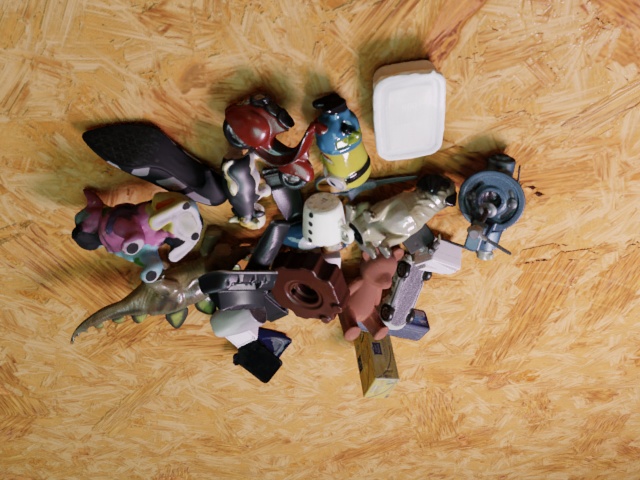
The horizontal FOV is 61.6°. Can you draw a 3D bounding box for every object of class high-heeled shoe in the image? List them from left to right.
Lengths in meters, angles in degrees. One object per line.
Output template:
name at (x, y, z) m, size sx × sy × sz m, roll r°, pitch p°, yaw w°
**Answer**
high-heeled shoe at (-0.281, -0.126, 0.948) m, size 0.249 × 0.086 × 0.145 m, roll 19°, pitch 163°, yaw -3°

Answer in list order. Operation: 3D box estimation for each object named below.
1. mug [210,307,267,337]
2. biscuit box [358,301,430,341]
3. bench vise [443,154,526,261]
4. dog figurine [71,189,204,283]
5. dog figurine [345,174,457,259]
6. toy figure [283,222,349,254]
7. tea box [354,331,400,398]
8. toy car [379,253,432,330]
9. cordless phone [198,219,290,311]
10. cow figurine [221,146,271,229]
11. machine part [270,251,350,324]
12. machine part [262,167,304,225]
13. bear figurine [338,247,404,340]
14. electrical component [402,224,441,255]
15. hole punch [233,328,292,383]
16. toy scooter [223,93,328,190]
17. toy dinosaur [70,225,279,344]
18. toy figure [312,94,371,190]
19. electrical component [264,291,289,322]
mug at (-0.176, 0.162, 1.154) m, size 0.107 × 0.081 × 0.109 m, roll -26°, pitch 173°, yaw 13°
biscuit box at (0.172, 0.196, 1.328) m, size 0.202 × 0.059 × 0.062 m, roll 16°, pitch 130°, yaw -22°
bench vise at (0.307, -0.038, 1.003) m, size 0.129 × 0.240 × 0.223 m, roll 25°, pitch 124°, yaw 16°
dog figurine at (-0.335, -0.037, 0.956) m, size 0.191 × 0.219 × 0.108 m, roll -44°, pitch 142°, yaw -19°
dog figurine at (0.157, -0.059, 1.054) m, size 0.190 × 0.172 × 0.121 m, roll -31°, pitch 114°, yaw -17°
toy figure at (-0.003, -0.003, 1.102) m, size 0.154 × 0.058 × 0.064 m, roll 8°, pitch 153°, yaw -18°
tea box at (0.139, 0.298, 1.350) m, size 0.068 × 0.170 × 0.098 m, roll 6°, pitch 133°, yaw -16°
toy car at (0.194, 0.117, 1.228) m, size 0.073 × 0.056 × 0.201 m, roll 8°, pitch 113°, yaw -23°
cordless phone at (-0.135, 0.039, 1.025) m, size 0.146 × 0.089 × 0.184 m, roll 5°, pitch 121°, yaw -46°
cow figurine at (-0.132, -0.079, 0.951) m, size 0.068 × 0.098 × 0.167 m, roll 1°, pitch 122°, yaw 13°
machine part at (-0.026, 0.099, 1.124) m, size 0.180 × 0.056 × 0.179 m, roll 16°, pitch 137°, yaw 16°
machine part at (-0.059, -0.087, 1.021) m, size 0.084 × 0.039 × 0.138 m, roll -14°, pitch 135°, yaw -1°
bear figurine at (0.117, 0.111, 1.174) m, size 0.120 × 0.132 × 0.195 m, roll 8°, pitch 129°, yaw -35°
electrical component at (0.201, -0.013, 1.100) m, size 0.078 × 0.045 × 0.102 m, roll -28°, pitch 93°, yaw 12°
hole punch at (-0.144, 0.281, 1.366) m, size 0.116 × 0.092 × 0.142 m, roll 36°, pitch 130°, yaw 0°
toy scooter at (-0.063, -0.173, 0.871) m, size 0.184 × 0.075 × 0.135 m, roll 41°, pitch 133°, yaw -13°
toy dinosaur at (-0.308, 0.100, 1.105) m, size 0.472 × 0.105 × 0.198 m, roll -17°, pitch 139°, yaw -5°
toy figure at (0.040, -0.163, 0.926) m, size 0.089 × 0.082 × 0.179 m, roll -9°, pitch 133°, yaw 3°
electrical component at (-0.135, 0.137, 1.227) m, size 0.134 × 0.058 × 0.114 m, roll -28°, pitch 134°, yaw 20°
